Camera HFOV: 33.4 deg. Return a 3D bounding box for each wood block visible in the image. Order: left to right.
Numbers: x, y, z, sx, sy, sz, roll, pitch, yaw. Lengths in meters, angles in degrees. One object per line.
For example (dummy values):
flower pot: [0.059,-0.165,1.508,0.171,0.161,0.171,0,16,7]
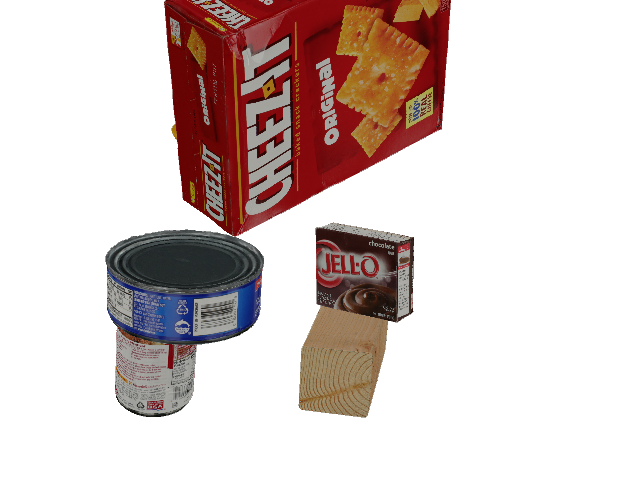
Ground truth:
wood block: [0.035,0.146,1.419,0.091,0.090,0.206,6,18,8]

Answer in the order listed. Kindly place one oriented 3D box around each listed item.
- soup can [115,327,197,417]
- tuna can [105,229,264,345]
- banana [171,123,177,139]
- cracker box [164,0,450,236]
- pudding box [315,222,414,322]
soup can: [-0.136,0.088,0.889,0.068,0.102,0.068,6,31,-4]
tuna can: [-0.074,0.025,0.586,0.086,0.034,0.086,3,21,-1]
banana: [-0.052,-0.115,1.061,0.198,0.037,0.069,11,46,23]
cracker box: [-0.001,-0.120,0.767,0.213,0.164,0.072,-30,48,-31]
pudding box: [0.048,0.033,1.167,0.114,0.090,0.039,9,19,35]
